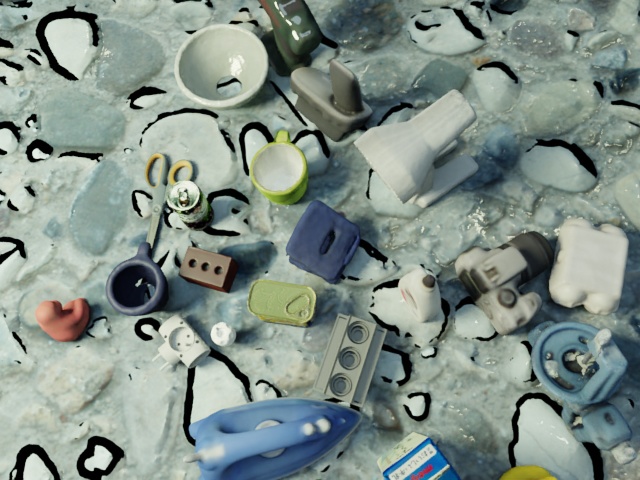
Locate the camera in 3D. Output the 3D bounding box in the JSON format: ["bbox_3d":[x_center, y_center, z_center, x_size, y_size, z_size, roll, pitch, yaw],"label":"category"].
[{"bbox_3d":[0.303,0.054,0.887,0.137,0.101,0.143,-30,74,-6],"label":"camera"}]

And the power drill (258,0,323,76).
[{"bbox_3d":[-0.074,-0.388,0.981,0.075,0.208,0.229,-32,74,-7],"label":"power drill"}]

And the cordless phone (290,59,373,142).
[{"bbox_3d":[0.016,-0.261,0.951,0.147,0.185,0.094,38,78,13],"label":"cordless phone"}]

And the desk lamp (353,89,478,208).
[{"bbox_3d":[0.156,-0.134,0.891,0.203,0.213,0.118,-35,75,-8],"label":"desk lamp"}]

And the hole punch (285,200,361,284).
[{"bbox_3d":[0.008,0.003,0.920,0.101,0.091,0.109,26,76,10],"label":"hole punch"}]

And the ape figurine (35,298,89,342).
[{"bbox_3d":[-0.412,0.120,0.902,0.077,0.092,0.076,2,73,3],"label":"ape figurine"}]

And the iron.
[{"bbox_3d":[-0.063,0.280,0.813,0.258,0.141,0.118,-14,73,-2],"label":"iron"}]

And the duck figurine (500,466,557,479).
[{"bbox_3d":[0.292,0.363,0.802,0.104,0.086,0.077,-31,74,-7],"label":"duck figurine"}]

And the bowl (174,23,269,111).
[{"bbox_3d":[-0.170,-0.297,1.027,0.167,0.075,0.167,-1,73,2],"label":"bowl"}]

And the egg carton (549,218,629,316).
[{"bbox_3d":[0.422,0.040,0.903,0.107,0.069,0.150,14,74,7],"label":"egg carton"}]

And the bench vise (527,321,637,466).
[{"bbox_3d":[0.384,0.192,0.780,0.121,0.220,0.207,-40,75,-9],"label":"bench vise"}]

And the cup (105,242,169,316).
[{"bbox_3d":[-0.277,0.069,0.910,0.091,0.095,0.118,4,73,4],"label":"cup"}]

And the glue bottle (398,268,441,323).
[{"bbox_3d":[0.152,0.075,0.849,0.037,0.173,0.078,-31,74,-7],"label":"glue bottle"}]
